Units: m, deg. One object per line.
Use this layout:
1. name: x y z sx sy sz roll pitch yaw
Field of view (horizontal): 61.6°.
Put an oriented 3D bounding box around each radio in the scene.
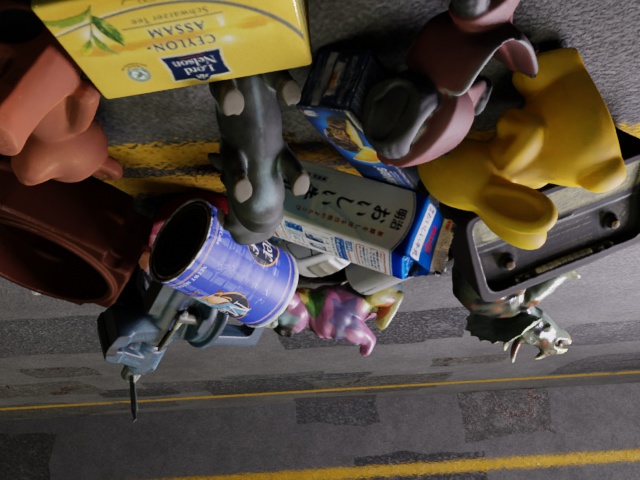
1. radio: 0.263 -0.026 0.618 0.230 0.073 0.130 -20 124 -1

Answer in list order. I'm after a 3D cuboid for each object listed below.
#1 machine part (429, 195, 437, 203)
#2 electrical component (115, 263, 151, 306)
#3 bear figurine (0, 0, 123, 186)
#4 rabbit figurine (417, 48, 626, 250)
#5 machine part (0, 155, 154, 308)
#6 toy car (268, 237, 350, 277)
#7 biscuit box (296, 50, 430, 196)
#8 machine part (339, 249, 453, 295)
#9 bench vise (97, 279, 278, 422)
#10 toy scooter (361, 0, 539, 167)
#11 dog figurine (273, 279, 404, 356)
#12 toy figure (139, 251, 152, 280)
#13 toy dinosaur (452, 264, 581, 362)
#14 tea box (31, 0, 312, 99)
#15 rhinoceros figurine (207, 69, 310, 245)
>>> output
1. machine part: 0.136 -0.069 0.669 0.084 0.039 0.139 23 146 -35
2. electrical component: -0.274 0.083 0.777 0.048 0.075 0.119 -8 131 0
3. bear figurine: -0.250 -0.097 0.458 0.120 0.132 0.195 29 148 1
4. rabbit figurine: 0.185 -0.072 0.520 0.173 0.162 0.121 -15 164 11
5. machine part: -0.313 -0.005 0.624 0.201 0.087 0.201 25 146 -19
6. toy car: -0.001 -0.002 0.720 0.162 0.103 0.109 -12 155 21
7. biscuit box: 0.058 -0.103 0.534 0.059 0.063 0.202 14 168 35
8. machine part: 0.120 0.026 0.828 0.079 0.079 0.243 15 149 -35
9. bench vise: -0.168 0.119 0.744 0.240 0.129 0.223 16 104 -41
10. toy scooter: 0.121 -0.136 0.445 0.135 0.075 0.183 3 126 -47
11. dog figurine: 0.015 0.103 0.952 0.219 0.191 0.108 29 -174 -12
12. toy figure: -0.260 0.040 0.830 0.154 0.058 0.064 17 126 -33
13. toy dinosaur: 0.266 0.061 0.804 0.192 0.131 0.404 -46 134 10
14. tea box: -0.097 -0.167 0.385 0.170 0.068 0.098 -9 155 8
15. rhinoceros figurine: -0.067 -0.076 0.492 0.073 0.112 0.190 -19 127 -25
